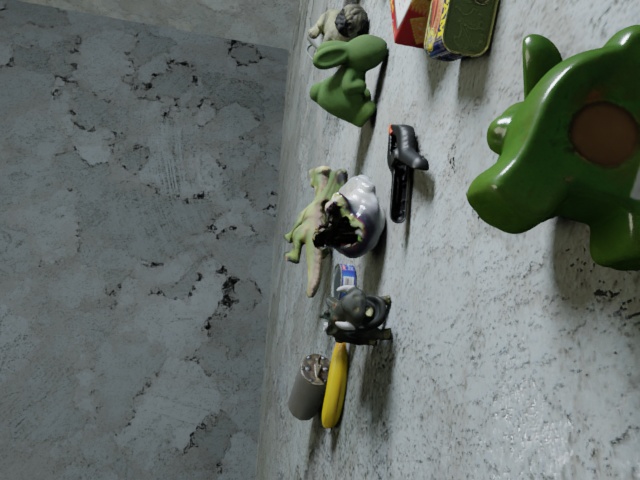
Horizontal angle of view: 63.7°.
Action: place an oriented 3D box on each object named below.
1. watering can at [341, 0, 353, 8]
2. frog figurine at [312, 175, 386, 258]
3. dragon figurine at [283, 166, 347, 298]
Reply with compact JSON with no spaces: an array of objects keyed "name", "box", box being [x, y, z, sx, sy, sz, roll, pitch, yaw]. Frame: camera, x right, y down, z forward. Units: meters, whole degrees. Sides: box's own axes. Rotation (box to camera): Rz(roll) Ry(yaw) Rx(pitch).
[{"name":"watering can","box":[0.074,-0.703,1.317,0.227,0.104,0.343,-119,24,-73]},{"name":"frog figurine","box":[0.072,-0.046,0.929,0.162,0.123,0.135,-36,-45,-52]},{"name":"dragon figurine","box":[0.004,-0.063,1.254,0.419,0.122,0.238,-104,32,-60]}]
